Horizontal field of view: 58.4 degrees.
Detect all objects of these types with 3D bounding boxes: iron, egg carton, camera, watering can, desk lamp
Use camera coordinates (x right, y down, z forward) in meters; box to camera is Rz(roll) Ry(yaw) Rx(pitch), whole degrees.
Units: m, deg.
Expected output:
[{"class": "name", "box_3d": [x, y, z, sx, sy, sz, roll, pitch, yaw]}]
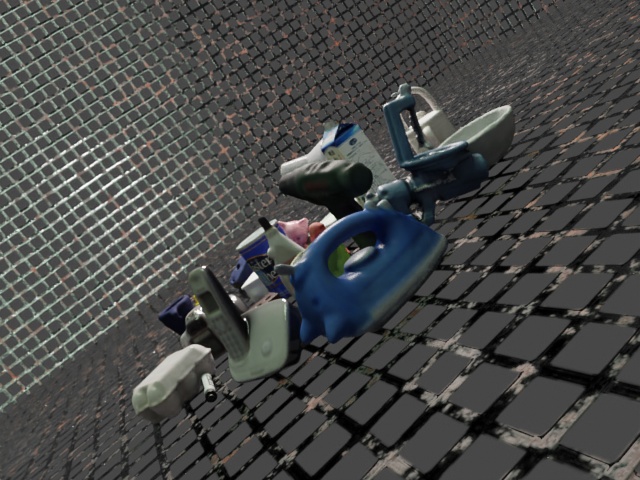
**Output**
[{"class": "iron", "box_3d": [0.060, 0.023, 0.775, 0.259, 0.141, 0.118, -41, 12, -27]}, {"class": "egg carton", "box_3d": [-0.253, 0.248, 0.999, 0.107, 0.069, 0.150, -28, 13, 38]}, {"class": "camera", "box_3d": [-0.203, 0.160, 1.142, 0.143, 0.101, 0.137, -35, 10, 7]}, {"class": "watering can", "box_3d": [0.236, -0.250, 1.282, 0.101, 0.194, 0.172, -37, 10, -6]}, {"class": "desk lamp", "box_3d": [0.012, -0.136, 1.454, 0.203, 0.213, 0.118, -32, 11, 24]}]

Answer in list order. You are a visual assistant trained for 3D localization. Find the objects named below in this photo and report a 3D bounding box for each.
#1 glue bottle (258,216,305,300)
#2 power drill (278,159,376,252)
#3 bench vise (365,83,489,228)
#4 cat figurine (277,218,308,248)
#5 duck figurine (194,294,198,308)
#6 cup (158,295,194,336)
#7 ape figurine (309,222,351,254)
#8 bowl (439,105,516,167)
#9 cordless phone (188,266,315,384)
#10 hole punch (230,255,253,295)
[{"class": "glue bottle", "box_3d": [-0.062, 0.027, 1.070, 0.078, 0.173, 0.037, -36, 10, 3]}, {"class": "power drill", "box_3d": [0.034, -0.048, 0.991, 0.076, 0.208, 0.229, -42, 12, -28]}, {"class": "bench vise", "box_3d": [0.155, -0.136, 0.959, 0.208, 0.220, 0.121, -39, 11, -18]}, {"class": "cat figurine", "box_3d": [-0.067, 0.002, 1.359, 0.127, 0.118, 0.067, -26, 15, 44]}, {"class": "duck figurine", "box_3d": [-0.279, 0.160, 1.440, 0.077, 0.086, 0.104, -32, 11, 20]}, {"class": "cup", "box_3d": [-0.339, 0.201, 1.426, 0.092, 0.095, 0.117, -38, 10, -10]}, {"class": "ape figurine", "box_3d": [0.011, 0.004, 1.167, 0.076, 0.092, 0.078, -31, 12, 28]}, {"class": "bowl", "box_3d": [0.299, -0.175, 1.072, 0.167, 0.075, 0.167, -35, 10, 8]}, {"class": "cordless phone", "box_3d": [-0.110, 0.109, 0.824, 0.147, 0.185, 0.094, -28, 13, 39]}, {"class": "hole punch", "box_3d": [-0.196, 0.082, 1.503, 0.101, 0.091, 0.108, -39, 11, -15]}]
